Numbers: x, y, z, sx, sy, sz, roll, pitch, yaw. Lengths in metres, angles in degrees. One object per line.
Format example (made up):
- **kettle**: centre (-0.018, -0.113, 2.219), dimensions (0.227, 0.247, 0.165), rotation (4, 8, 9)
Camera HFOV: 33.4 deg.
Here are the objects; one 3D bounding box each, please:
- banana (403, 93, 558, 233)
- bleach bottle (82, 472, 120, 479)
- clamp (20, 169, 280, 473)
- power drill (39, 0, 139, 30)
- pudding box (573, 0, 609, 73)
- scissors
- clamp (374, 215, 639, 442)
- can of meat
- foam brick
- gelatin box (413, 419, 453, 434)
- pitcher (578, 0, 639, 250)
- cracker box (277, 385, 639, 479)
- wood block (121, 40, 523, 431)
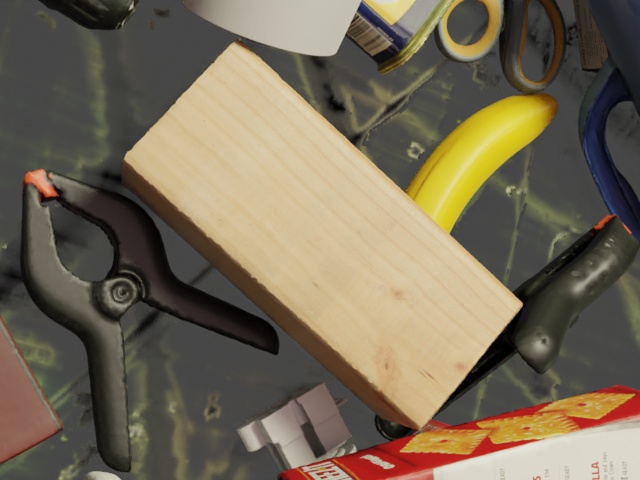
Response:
- **banana**: centre (0.086, -0.025, 0.680), dimensions (0.069, 0.037, 0.197), rotation (38, 76, -36)
- **bleach bottle**: centre (-0.019, 0.199, 0.615), dimensions (0.250, 0.068, 0.102), rotation (12, 85, -23)
- **clamp**: centre (-0.102, 0.029, 0.598), dimensions (0.120, 0.039, 0.171), rotation (-29, 98, -25)
- **power drill**: centre (-0.190, -0.112, 0.494), dimensions (0.184, 0.057, 0.187), rotation (33, 54, -19)
- **pudding box**: centre (0.217, -0.177, 0.726), dimensions (0.089, 0.039, 0.113), rotation (-17, 103, -22)
- **scissors**: centre (0.119, -0.194, 0.706), dimensions (0.096, 0.016, 0.202), rotation (-1, 78, -10)
- **clamp**: centre (0.137, 0.041, 0.645), dimensions (0.209, 0.165, 0.036), rotation (-36, 88, -28)
- **can of meat**: centre (0.041, -0.168, 0.653), dimensions (0.084, 0.058, 0.102), rotation (39, 75, -14)
- **foam brick**: centre (-0.178, 0.076, 0.558), dimensions (0.051, 0.053, 0.078), rotation (-30, 98, -20)
- **gelatin box**: centre (0.090, 0.159, 0.653), dimensions (0.030, 0.073, 0.089), rotation (-27, 99, -19)
- **pitcher**: centre (0.246, -0.100, 0.671), dimensions (0.149, 0.145, 0.242), rotation (-49, 119, -20)
- **cracker box**: centre (0.098, 0.184, 0.579), dimensions (0.213, 0.072, 0.164), rotation (-11, 94, -13)
- **wood block**: centre (-0.003, 0.000, 0.588), dimensions (0.206, 0.091, 0.090), rotation (42, 79, -4)
